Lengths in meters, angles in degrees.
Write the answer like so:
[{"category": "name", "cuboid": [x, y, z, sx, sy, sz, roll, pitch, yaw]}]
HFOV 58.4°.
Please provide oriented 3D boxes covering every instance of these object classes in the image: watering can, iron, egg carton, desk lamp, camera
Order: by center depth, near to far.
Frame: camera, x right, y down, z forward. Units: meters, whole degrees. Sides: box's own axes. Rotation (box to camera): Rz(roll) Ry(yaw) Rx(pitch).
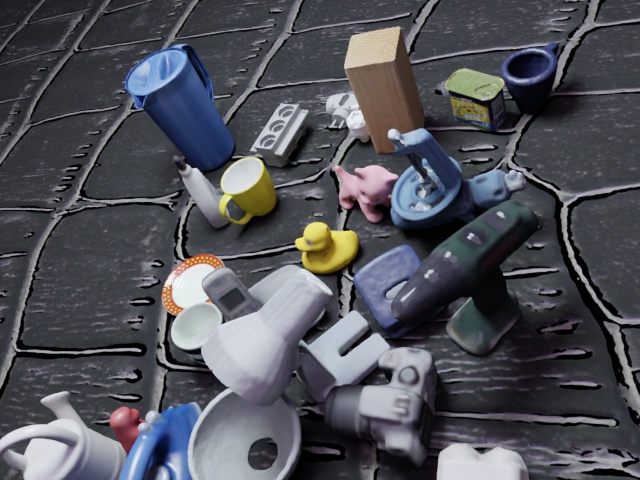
[{"category": "egg carton", "cuboid": [0.185, 0.314, 0.658, 0.107, 0.070, 0.150, -3, 55, 22]}, {"category": "camera", "cuboid": [0.078, 0.212, 0.761, 0.136, 0.101, 0.143, 1, 56, 24]}, {"category": "iron", "cuboid": [-0.225, 0.326, 0.781, 0.118, 0.142, 0.258, -11, 52, 16]}, {"category": "desk lamp", "cuboid": [-0.030, 0.143, 0.785, 0.203, 0.214, 0.117, -40, 50, -8]}, {"category": "watering can", "cuboid": [-0.378, 0.306, 0.828, 0.101, 0.195, 0.172, -41, 50, -9]}]

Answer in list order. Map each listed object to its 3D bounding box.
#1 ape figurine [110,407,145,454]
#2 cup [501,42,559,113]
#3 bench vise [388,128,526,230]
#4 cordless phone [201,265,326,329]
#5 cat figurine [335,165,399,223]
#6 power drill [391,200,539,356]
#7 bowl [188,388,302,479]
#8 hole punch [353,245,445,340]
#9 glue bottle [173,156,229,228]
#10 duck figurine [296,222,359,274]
[{"category": "ape figurine", "cuboid": [-0.282, 0.284, 0.870, 0.077, 0.092, 0.076, 12, 61, 30]}, {"category": "cup", "cuboid": [0.376, -0.280, 1.003, 0.118, 0.095, 0.091, -43, 50, -11]}, {"category": "bench vise", "cuboid": [0.193, -0.102, 0.867, 0.207, 0.220, 0.121, -19, 50, 10]}, {"category": "cordless phone", "cuboid": [-0.086, 0.085, 0.872, 0.147, 0.185, 0.094, -38, 49, -6]}, {"category": "cat figurine", "cuboid": [0.077, -0.094, 0.979, 0.127, 0.118, 0.067, 27, 70, 36]}, {"category": "power drill", "cuboid": [0.198, 0.063, 0.748, 0.230, 0.209, 0.075, -45, 50, -12]}, {"category": "bowl", "cuboid": [-0.093, 0.288, 0.796, 0.167, 0.075, 0.167, -12, 52, 15]}, {"category": "hole punch", "cuboid": [0.119, 0.076, 0.851, 0.108, 0.091, 0.101, -32, 49, -2]}, {"category": "glue bottle", "cuboid": [-0.227, -0.099, 1.079, 0.037, 0.174, 0.078, -27, 49, 3]}, {"category": "duck figurine", "cuboid": [0.009, 0.003, 0.957, 0.104, 0.086, 0.077, -19, 50, 10]}]
